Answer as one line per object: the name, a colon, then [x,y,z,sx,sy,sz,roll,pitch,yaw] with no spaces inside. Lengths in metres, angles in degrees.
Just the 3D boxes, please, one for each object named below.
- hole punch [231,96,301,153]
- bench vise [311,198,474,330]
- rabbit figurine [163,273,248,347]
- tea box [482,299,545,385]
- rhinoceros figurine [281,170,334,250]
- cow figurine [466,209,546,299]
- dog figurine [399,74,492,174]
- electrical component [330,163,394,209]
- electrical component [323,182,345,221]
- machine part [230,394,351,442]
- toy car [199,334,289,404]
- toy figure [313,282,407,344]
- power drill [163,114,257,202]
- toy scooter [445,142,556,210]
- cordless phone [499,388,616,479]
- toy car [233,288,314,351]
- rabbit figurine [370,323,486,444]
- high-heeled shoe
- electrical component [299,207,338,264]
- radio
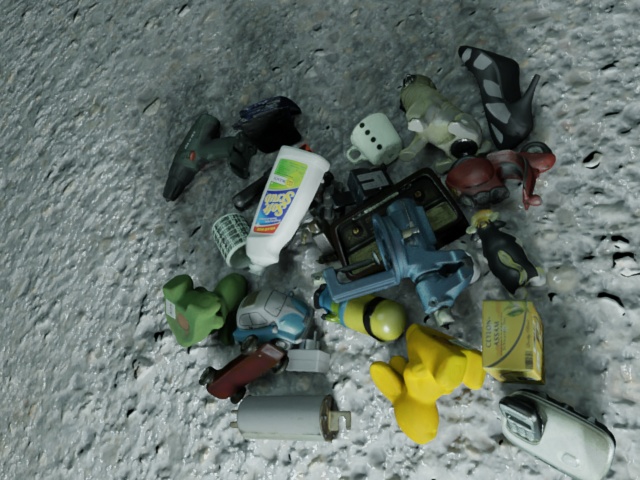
hole punch: [-0.108,-0.270,1.190,0.142,0.115,0.092,-12,57,24]
bench vise: [0.109,0.051,0.852,0.241,0.128,0.223,-17,76,-2]
rabbit figurine: [-0.205,0.136,1.064,0.121,0.170,0.158,19,122,35]
tea box: [0.281,0.150,0.772,0.068,0.169,0.098,-3,68,26]
rhinoceros figurine: [-0.047,-0.071,1.096,0.112,0.073,0.190,36,90,35]
cow figurine: [0.288,0.012,0.868,0.068,0.098,0.167,-38,57,18]
dog figurine: [0.232,-0.234,1.009,0.172,0.121,0.190,19,51,-6]
electrical component: [0.080,-0.097,1.023,0.119,0.047,0.075,-11,58,-15]
electrical component: [0.028,-0.077,1.063,0.021,0.063,0.094,-4,68,29]
machine part: [-0.057,0.311,0.945,0.243,0.079,0.079,-9,66,26]
toy car: [-0.139,0.235,0.986,0.202,0.089,0.053,-42,20,31]
toy figure: [0.067,0.124,0.946,0.180,0.089,0.082,22,89,31]
power drill: [-0.257,-0.185,1.260,0.208,0.086,0.232,5,70,38]
toy scooter: [0.306,-0.095,0.903,0.184,0.075,0.135,-14,45,18]
cordless phone: [0.310,0.248,0.708,0.147,0.184,0.088,25,79,34]
toy car: [-0.099,0.141,1.005,0.162,0.102,0.109,-10,32,29]
rabbit figurine: [0.158,0.229,0.845,0.163,0.122,0.173,19,99,35]
high-heeled shoe: [0.314,-0.267,1.003,0.249,0.086,0.145,57,134,51]
electrical component: [-0.001,-0.003,1.035,0.045,0.102,0.078,-24,36,15]
radio: [0.139,-0.022,0.975,0.230,0.073,0.131,-30,60,13]
